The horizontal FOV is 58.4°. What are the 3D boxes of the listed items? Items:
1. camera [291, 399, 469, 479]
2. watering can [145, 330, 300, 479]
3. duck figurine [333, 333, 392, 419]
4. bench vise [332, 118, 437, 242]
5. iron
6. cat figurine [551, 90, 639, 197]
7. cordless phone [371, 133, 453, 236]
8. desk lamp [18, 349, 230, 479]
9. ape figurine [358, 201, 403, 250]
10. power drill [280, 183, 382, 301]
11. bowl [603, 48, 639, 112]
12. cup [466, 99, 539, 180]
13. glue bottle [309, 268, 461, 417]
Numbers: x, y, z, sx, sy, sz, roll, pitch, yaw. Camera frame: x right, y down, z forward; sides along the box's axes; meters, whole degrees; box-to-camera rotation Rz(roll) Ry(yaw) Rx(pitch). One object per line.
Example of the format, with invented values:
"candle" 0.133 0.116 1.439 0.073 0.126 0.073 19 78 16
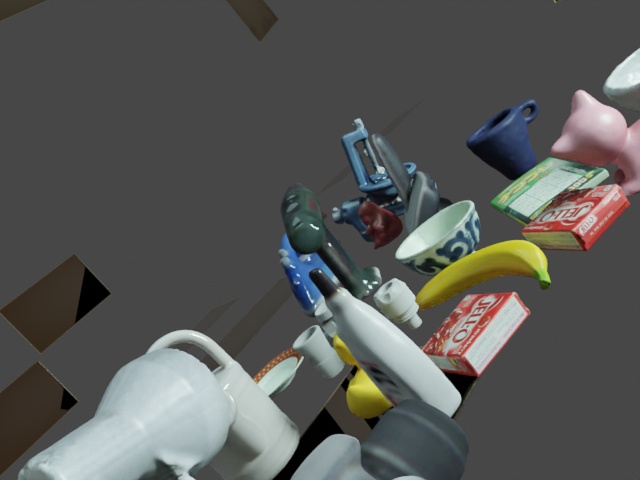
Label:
"camera" 0.046 0.168 0.378 0.137 0.101 0.143 -46 11 -30
"watering can" -0.116 0.184 0.649 0.172 0.194 0.101 -28 15 50
"duck figurine" 0.047 0.128 0.607 0.077 0.086 0.105 -32 12 38
"bench vise" 0.093 -0.114 1.131 0.207 0.220 0.121 -39 10 7
"iron" -0.032 0.043 1.132 0.118 0.141 0.258 -37 10 17
"cat figurine" 0.311 -0.112 0.592 0.127 0.118 0.067 -34 11 30
"cordless phone" 0.140 -0.096 0.973 0.094 0.185 0.147 -39 10 8
"desk lamp" -0.133 0.221 0.486 0.118 0.213 0.203 -36 11 22
"ape figurine" 0.108 -0.035 1.098 0.076 0.092 0.078 -38 10 10
"power drill" 0.009 0.003 0.953 0.075 0.208 0.229 -38 10 9
"bowl" 0.427 -0.198 0.668 0.167 0.075 0.167 -39 10 8
"cup" 0.298 -0.149 0.880 0.117 0.095 0.091 -38 10 13
"glue bottle" 0.047 0.091 0.508 0.037 0.173 0.078 -45 11 -26
